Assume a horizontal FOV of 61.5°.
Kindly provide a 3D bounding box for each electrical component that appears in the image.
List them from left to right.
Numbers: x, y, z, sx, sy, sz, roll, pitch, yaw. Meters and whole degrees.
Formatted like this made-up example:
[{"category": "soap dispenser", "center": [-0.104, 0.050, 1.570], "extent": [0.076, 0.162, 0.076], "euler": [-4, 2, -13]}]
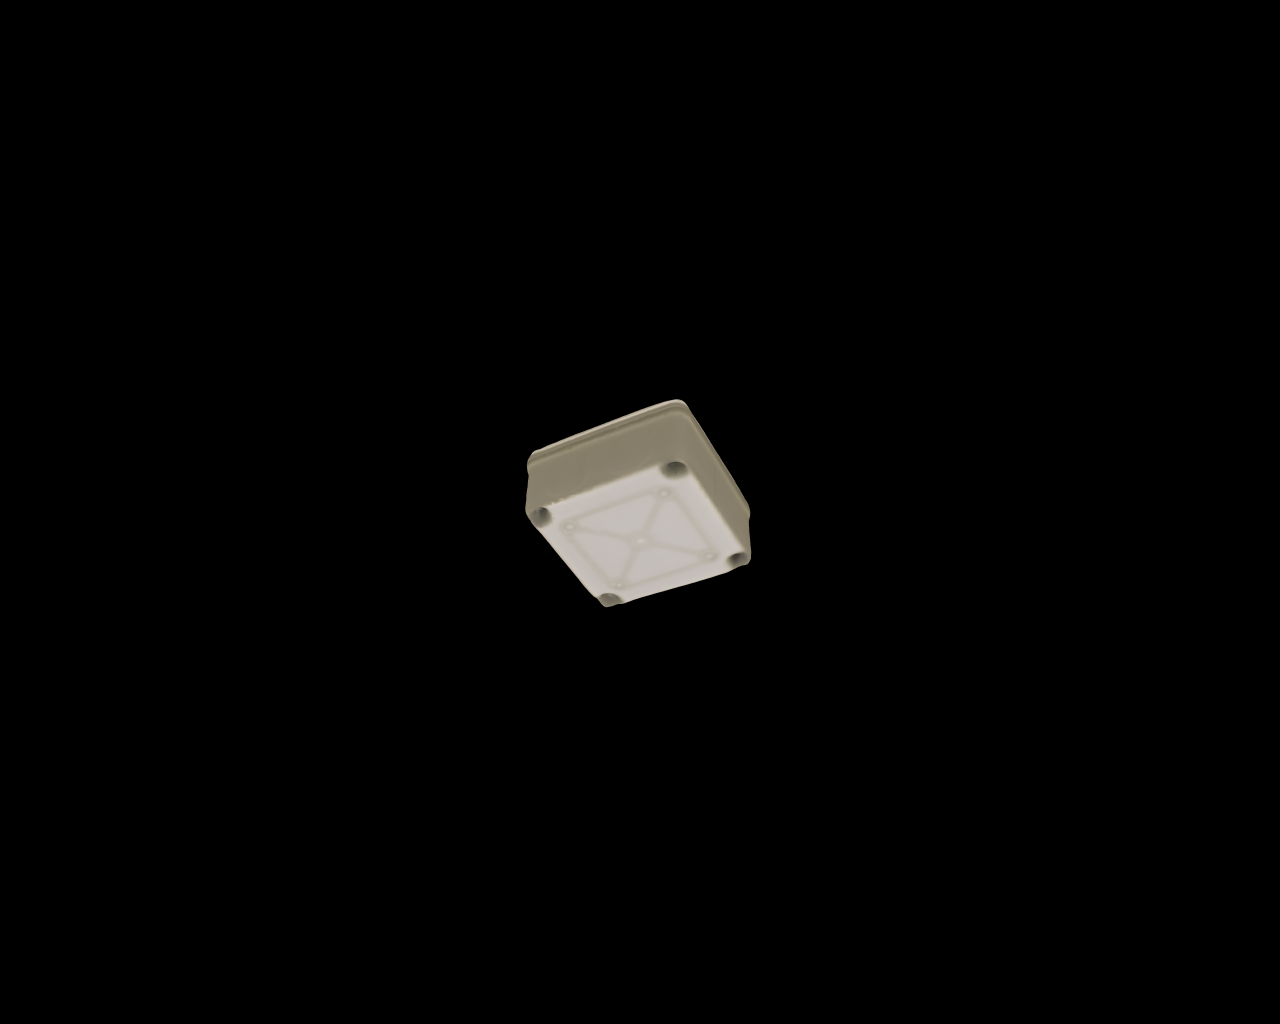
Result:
[{"category": "electrical component", "center": [0.001, -0.003, 0.650], "extent": [0.108, 0.056, 0.108], "euler": [-19, -46, 19]}]
